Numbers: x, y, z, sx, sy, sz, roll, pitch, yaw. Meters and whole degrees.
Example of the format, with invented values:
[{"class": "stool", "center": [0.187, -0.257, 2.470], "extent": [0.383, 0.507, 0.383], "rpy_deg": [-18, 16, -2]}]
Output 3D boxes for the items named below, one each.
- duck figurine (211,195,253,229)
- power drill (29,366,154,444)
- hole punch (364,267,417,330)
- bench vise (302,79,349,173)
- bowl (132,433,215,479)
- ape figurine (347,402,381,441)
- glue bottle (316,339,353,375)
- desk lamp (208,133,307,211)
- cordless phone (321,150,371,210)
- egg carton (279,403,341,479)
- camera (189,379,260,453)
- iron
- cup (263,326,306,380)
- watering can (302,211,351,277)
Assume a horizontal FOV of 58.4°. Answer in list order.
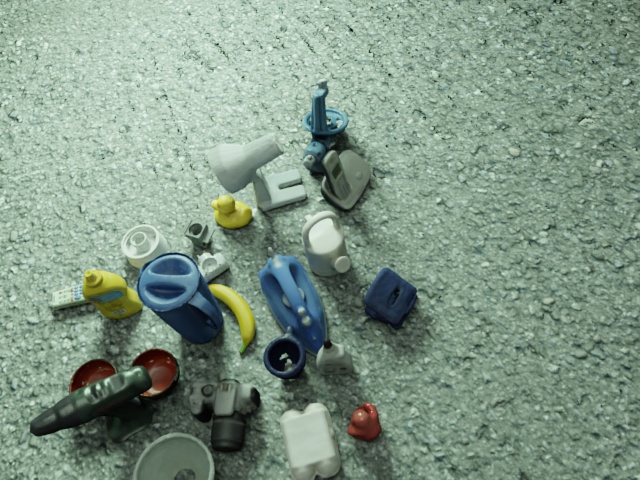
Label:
[{"class": "duck figurine", "center": [-0.228, -0.080, 1.465], "extent": [0.104, 0.086, 0.077], "rpy_deg": [6, 62, 11]}, {"class": "power drill", "center": [-0.440, 0.351, 1.179], "extent": [0.230, 0.209, 0.075], "rpy_deg": [-31, 61, -10]}, {"class": "hole punch", "center": [0.161, 0.130, 1.290], "extent": [0.101, 0.091, 0.109], "rpy_deg": [25, 67, 20]}, {"class": "bench vise", "center": [0.011, -0.289, 1.473], "extent": [0.121, 0.220, 0.207], "rpy_deg": [-2, 60, 7]}, {"class": "bowl", "center": [-0.287, 0.483, 1.161], "extent": [0.167, 0.075, 0.167], "rpy_deg": [-3, 60, 6]}, {"class": "ape figurine", "center": [0.088, 0.369, 1.164], "extent": [0.078, 0.092, 0.076], "rpy_deg": [-32, 61, -10]}, {"class": "glue bottle", "center": [0.025, 0.240, 1.198], "extent": [0.078, 0.173, 0.037], "rpy_deg": [-4, 60, 6]}, {"class": "desk lamp", "center": [-0.155, -0.173, 1.434], "extent": [0.203, 0.214, 0.118], "rpy_deg": [-17, 60, -2]}, {"class": "cordless phone", "center": [0.058, -0.177, 1.423], "extent": [0.094, 0.185, 0.148], "rpy_deg": [21, 66, 19]}, {"class": "egg carton", "center": [-0.019, 0.412, 1.167], "extent": [0.107, 0.069, 0.150], "rpy_deg": [-17, 60, -2]}, {"class": "camera", "center": [-0.207, 0.368, 1.200], "extent": [0.143, 0.101, 0.137], "rpy_deg": [-1, 60, 7]}, {"class": "iron", "center": [-0.055, 0.136, 1.287], "extent": [0.119, 0.142, 0.257], "rpy_deg": [-27, 61, -7]}, {"class": "cup", "center": [-0.068, 0.254, 1.249], "extent": [0.091, 0.095, 0.118], "rpy_deg": [3, 61, 10]}, {"class": "watering can", "center": [0.014, 0.004, 1.322], "extent": [0.172, 0.194, 0.101], "rpy_deg": [31, 69, 23]}]
